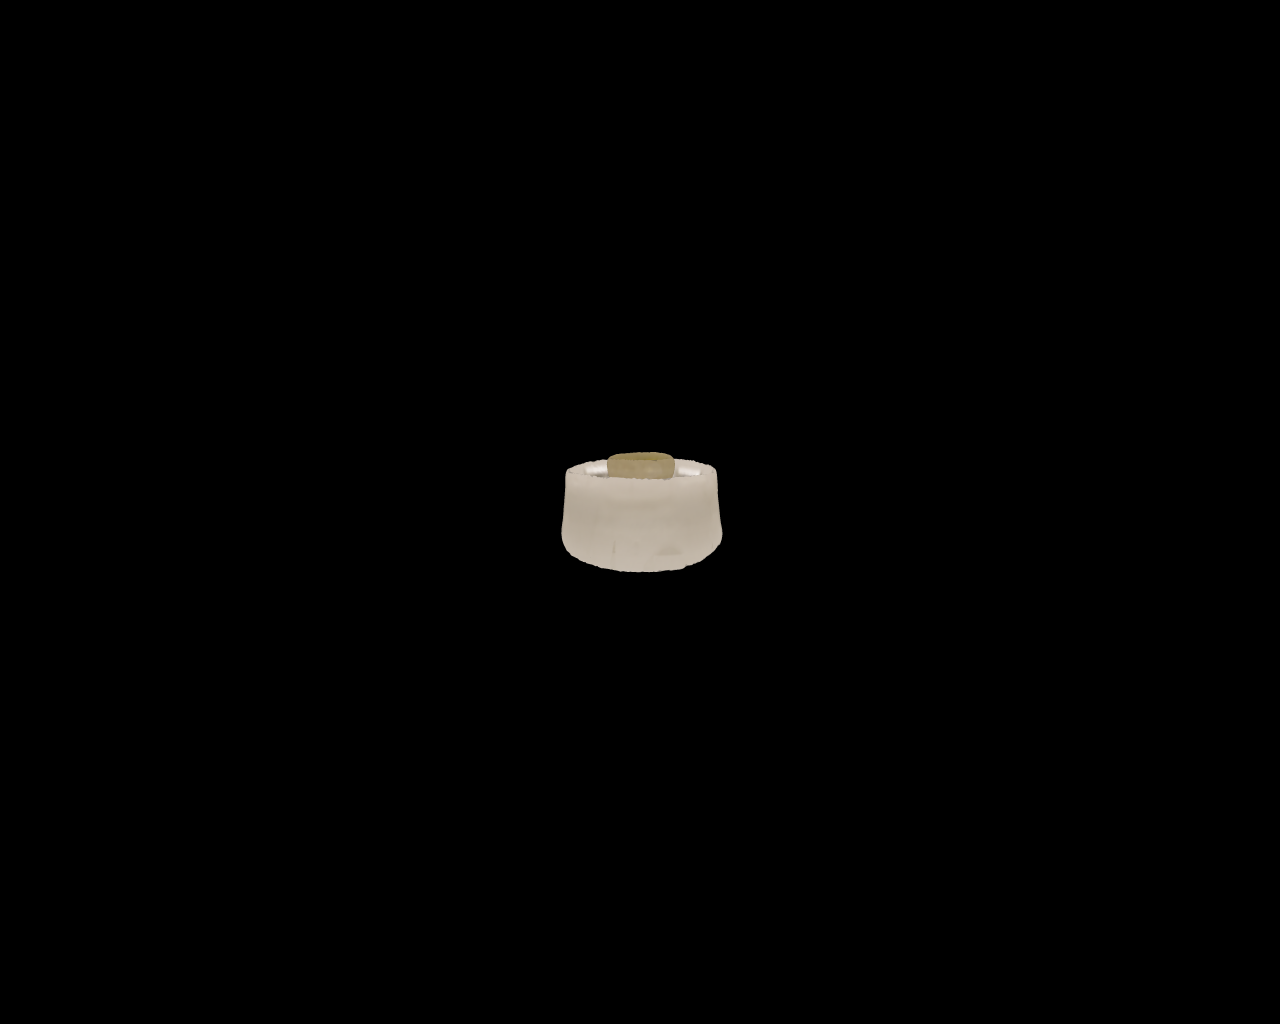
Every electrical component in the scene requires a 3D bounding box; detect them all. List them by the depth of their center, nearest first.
[{"bbox_3d":[0.001,-0.003,0.650,0.099,0.064,0.099,0,10,0],"label":"electrical component"}]
